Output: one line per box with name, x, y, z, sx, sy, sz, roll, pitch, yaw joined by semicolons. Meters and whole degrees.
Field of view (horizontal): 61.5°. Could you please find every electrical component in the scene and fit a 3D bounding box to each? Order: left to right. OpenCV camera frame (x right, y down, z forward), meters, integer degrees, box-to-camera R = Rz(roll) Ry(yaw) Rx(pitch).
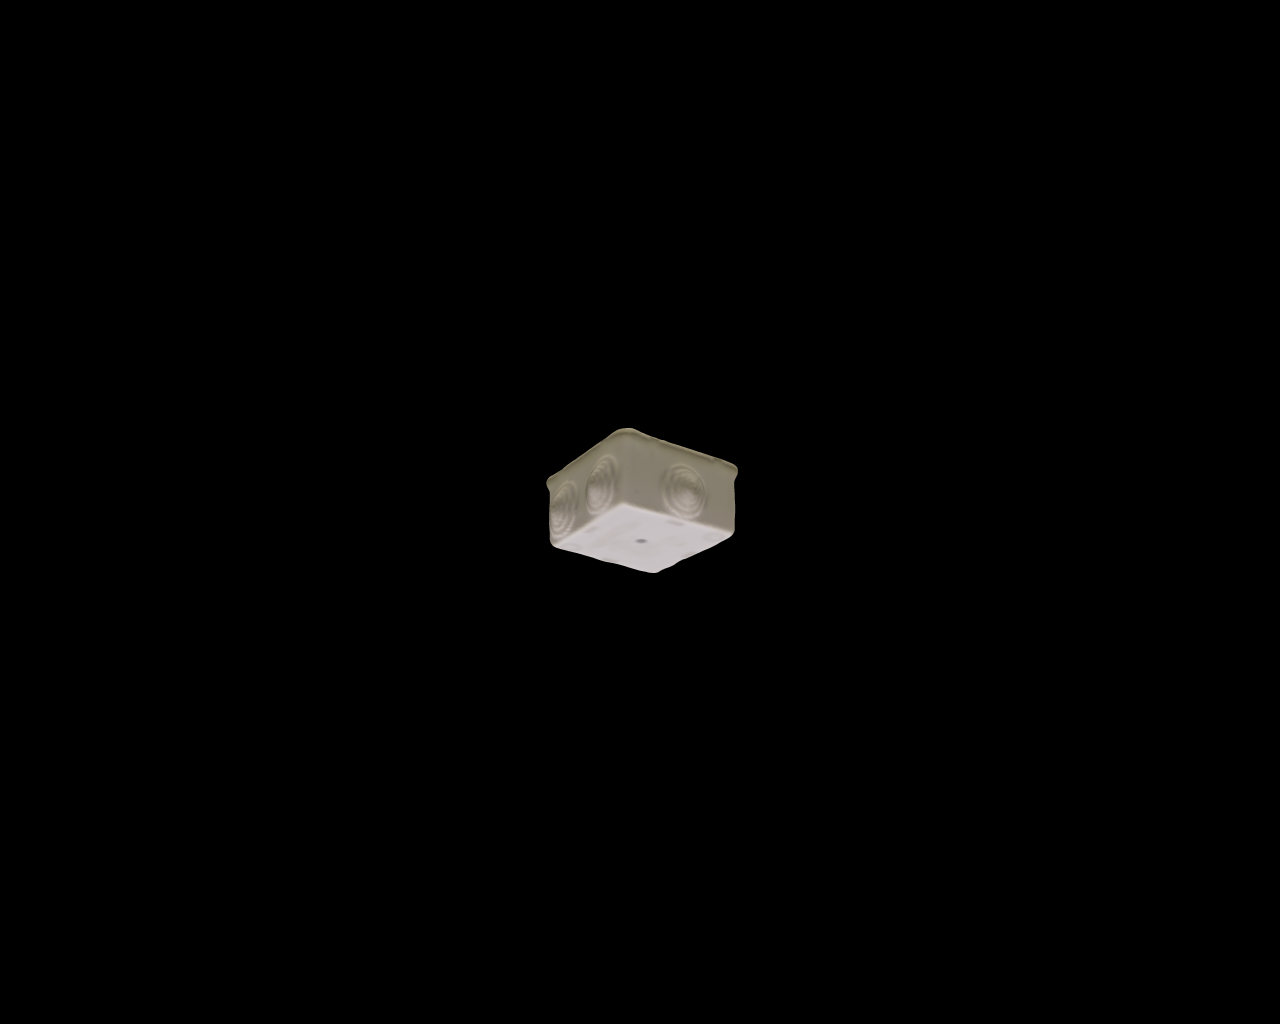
electrical component;0.001;-0.003;0.650;0.100;0.048;0.099;17;-29;-32
